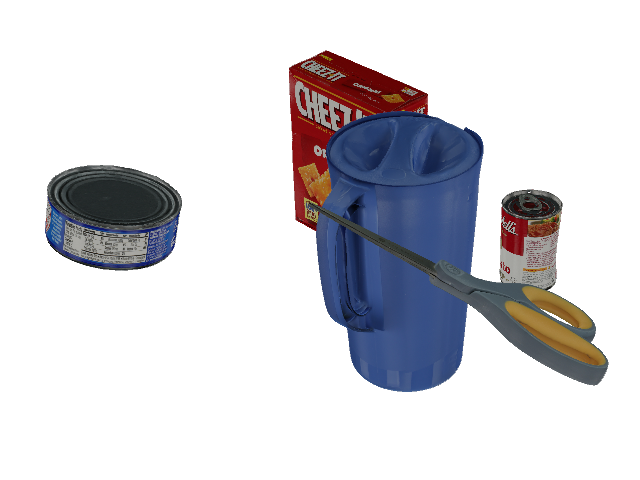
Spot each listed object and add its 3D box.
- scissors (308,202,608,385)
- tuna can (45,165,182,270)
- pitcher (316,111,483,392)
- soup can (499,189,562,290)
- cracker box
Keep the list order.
[{"bbox_3d":[0.093,0.023,0.666,0.202,0.016,0.096,34,23,19],"label":"scissors"},{"bbox_3d":[-0.134,-0.015,0.691,0.086,0.034,0.086,10,27,-5],"label":"tuna can"},{"bbox_3d":[0.069,0.020,0.958,0.149,0.243,0.145,-5,33,-2],"label":"pitcher"},{"bbox_3d":[0.242,0.001,1.233,0.068,0.102,0.068,-3,30,1],"label":"soup can"},{"bbox_3d":[0.041,-0.091,1.244,0.072,0.214,0.164,-30,44,-33],"label":"cracker box"}]
